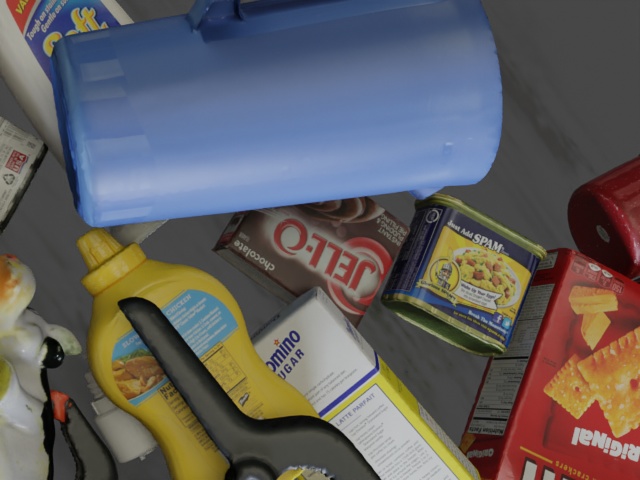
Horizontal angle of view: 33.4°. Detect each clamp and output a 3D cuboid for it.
[{"bbox_3d":[-0.044,0.128,0.605,0.209,0.036,0.164,12,87,-11],"label":"clamp"},{"bbox_3d":[-0.154,0.180,0.653,0.120,0.039,0.171,13,83,-27],"label":"clamp"}]

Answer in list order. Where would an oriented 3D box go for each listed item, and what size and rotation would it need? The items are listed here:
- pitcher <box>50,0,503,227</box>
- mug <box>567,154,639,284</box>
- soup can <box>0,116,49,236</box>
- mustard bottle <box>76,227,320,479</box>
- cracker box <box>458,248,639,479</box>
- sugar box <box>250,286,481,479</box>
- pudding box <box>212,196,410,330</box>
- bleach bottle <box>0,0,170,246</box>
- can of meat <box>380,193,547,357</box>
[{"bbox_3d":[-0.027,-0.088,0.615,0.242,0.145,0.149,-10,85,-15],"label":"pitcher"},{"bbox_3d":[0.249,-0.010,0.832,0.081,0.093,0.117,-25,127,-19],"label":"mug"},{"bbox_3d":[-0.225,-0.053,0.644,0.102,0.069,0.068,29,72,-17],"label":"soup can"},{"bbox_3d":[-0.084,0.073,0.647,0.096,0.058,0.191,-37,98,-15],"label":"mustard bottle"},{"bbox_3d":[0.201,0.135,0.789,0.164,0.072,0.213,27,73,-16],"label":"cracker box"},{"bbox_3d":[0.019,0.125,0.712,0.093,0.048,0.176,-39,96,7],"label":"sugar box"},{"bbox_3d":[-0.005,0.001,0.743,0.113,0.039,0.090,35,70,-14],"label":"pudding box"},{"bbox_3d":[-0.167,-0.119,0.684,0.102,0.068,0.251,-42,96,-23],"label":"bleach bottle"},{"bbox_3d":[0.103,0.027,0.774,0.102,0.058,0.084,28,74,-16],"label":"can of meat"}]
